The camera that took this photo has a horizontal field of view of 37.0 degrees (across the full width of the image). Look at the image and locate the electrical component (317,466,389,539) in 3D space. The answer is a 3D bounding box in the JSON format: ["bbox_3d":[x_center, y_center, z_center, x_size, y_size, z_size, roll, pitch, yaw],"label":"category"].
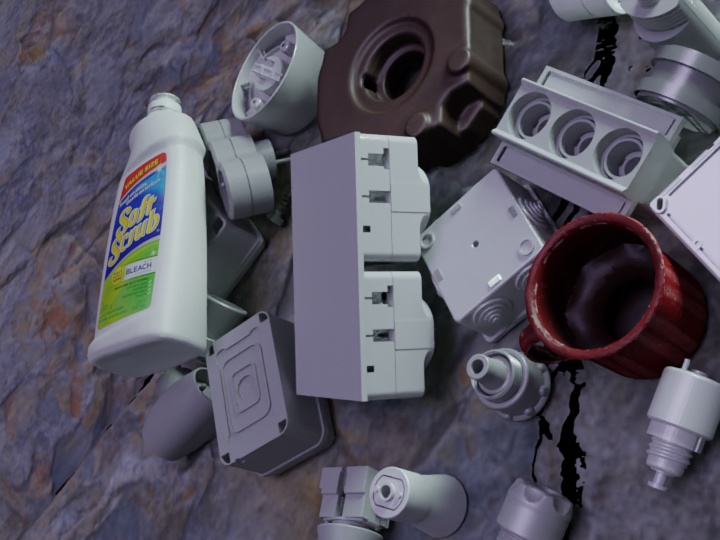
[{"bbox_3d":[-0.004,0.176,0.784,0.066,0.048,0.055,-11,58,39],"label":"electrical component"}]

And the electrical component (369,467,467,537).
[{"bbox_3d":[0.038,0.157,0.739,0.044,0.065,0.044,-18,61,36],"label":"electrical component"}]

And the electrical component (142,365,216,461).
[{"bbox_3d":[-0.156,0.113,0.944,0.077,0.044,0.079,-46,51,21],"label":"electrical component"}]

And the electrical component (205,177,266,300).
[{"bbox_3d":[-0.156,-0.021,0.996,0.108,0.056,0.108,-52,46,12],"label":"electrical component"}]

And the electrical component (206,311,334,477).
[{"bbox_3d":[-0.073,0.101,0.868,0.078,0.057,0.113,-33,53,28],"label":"electrical component"}]

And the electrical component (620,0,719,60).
[{"bbox_3d":[0.207,-0.167,0.716,0.043,0.081,0.043,-18,61,36],"label":"electrical component"}]

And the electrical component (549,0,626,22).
[{"bbox_3d":[0.170,-0.211,0.788,0.047,0.055,0.055,-1,72,46],"label":"electrical component"}]

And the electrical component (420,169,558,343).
[{"bbox_3d":[0.096,-0.011,0.771,0.100,0.048,0.099,-42,49,22],"label":"electrical component"}]

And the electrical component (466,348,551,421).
[{"bbox_3d":[0.096,0.073,0.725,0.048,0.062,0.048,-18,60,34],"label":"electrical component"}]

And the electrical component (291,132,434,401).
[{"bbox_3d":[0.000,0.000,0.799,0.105,0.060,0.186,-7,84,61],"label":"electrical component"}]

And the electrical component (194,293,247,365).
[{"bbox_3d":[-0.131,0.053,0.950,0.045,0.045,0.055,26,90,45],"label":"electrical component"}]

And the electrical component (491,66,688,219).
[{"bbox_3d":[0.159,-0.082,0.735,0.121,0.063,0.078,34,96,45],"label":"electrical component"}]

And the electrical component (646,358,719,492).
[{"bbox_3d":[0.192,0.094,0.645,0.040,0.040,0.078,18,84,45],"label":"electrical component"}]

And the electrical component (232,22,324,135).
[{"bbox_3d":[-0.075,-0.174,0.984,0.099,0.064,0.099,-18,61,36],"label":"electrical component"}]

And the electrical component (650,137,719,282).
[{"bbox_3d":[0.235,-0.022,0.647,0.061,0.061,0.096,-46,55,17],"label":"electrical component"}]

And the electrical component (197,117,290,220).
[{"bbox_3d":[-0.097,-0.097,0.975,0.138,0.074,0.052,-123,24,-54],"label":"electrical component"}]

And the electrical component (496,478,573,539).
[{"bbox_3d":[0.107,0.168,0.687,0.043,0.043,0.062,22,89,45],"label":"electrical component"}]
